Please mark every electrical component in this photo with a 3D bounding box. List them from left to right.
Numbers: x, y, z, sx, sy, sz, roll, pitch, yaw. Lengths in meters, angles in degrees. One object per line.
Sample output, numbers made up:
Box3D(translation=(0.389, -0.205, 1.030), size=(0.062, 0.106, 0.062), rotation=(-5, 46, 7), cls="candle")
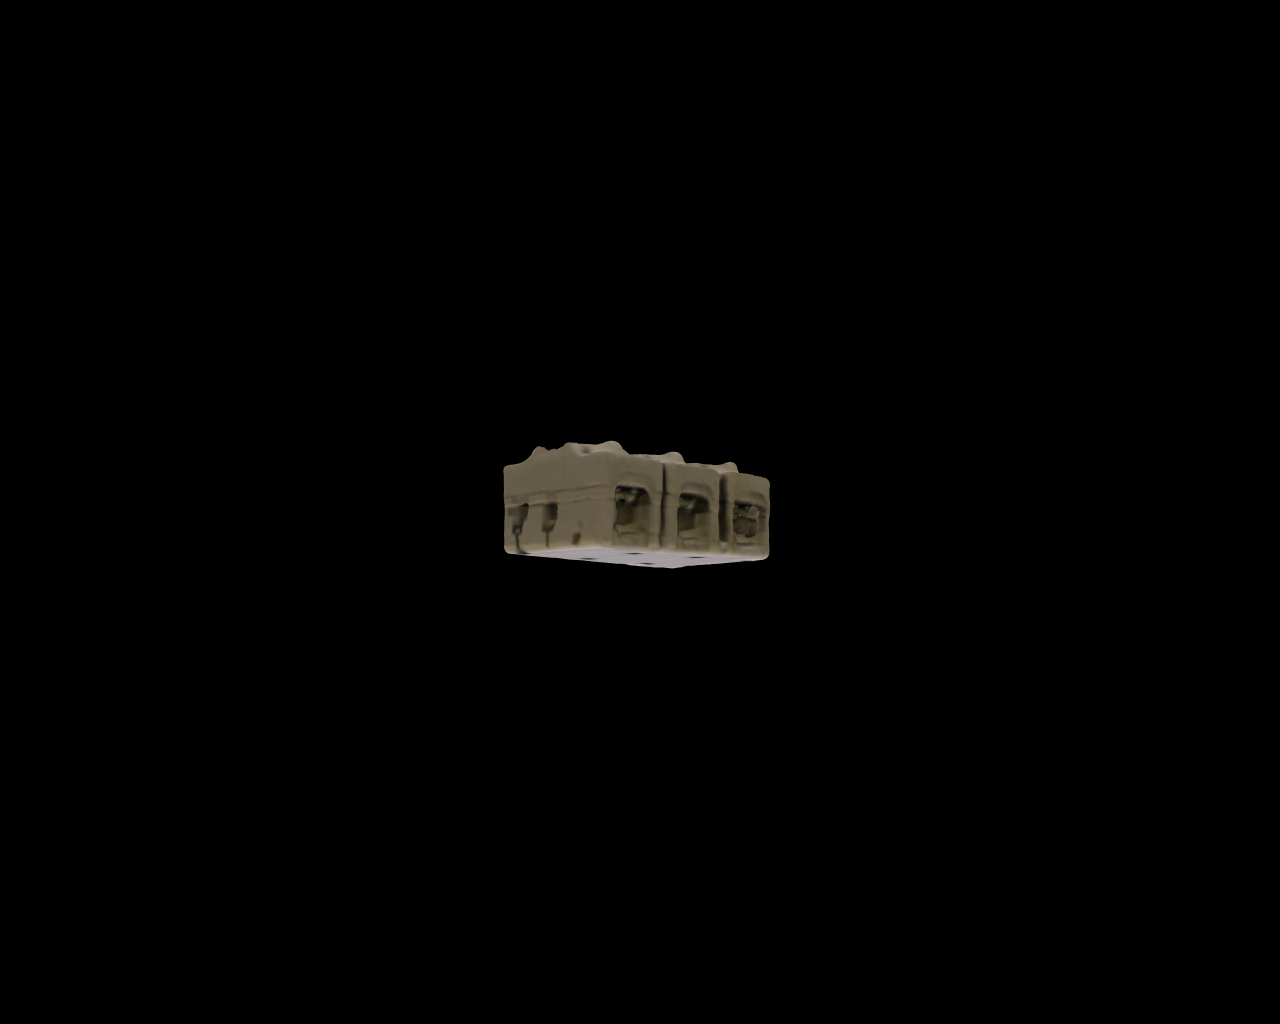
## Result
Box3D(translation=(0.001, -0.003, 0.650), size=(0.089, 0.061, 0.150), rotation=(-6, -9, 43), cls="electrical component")
